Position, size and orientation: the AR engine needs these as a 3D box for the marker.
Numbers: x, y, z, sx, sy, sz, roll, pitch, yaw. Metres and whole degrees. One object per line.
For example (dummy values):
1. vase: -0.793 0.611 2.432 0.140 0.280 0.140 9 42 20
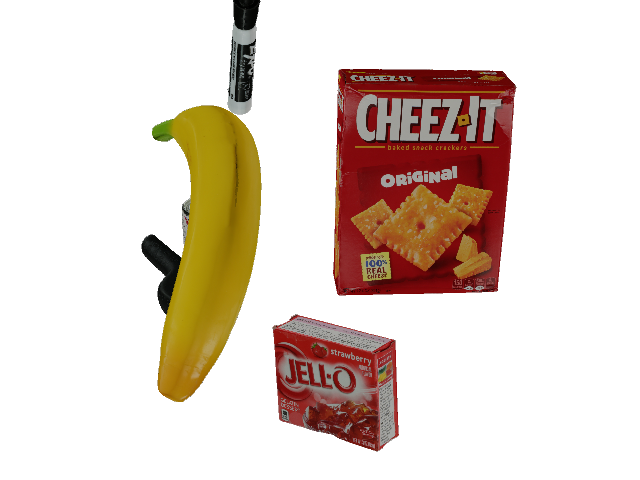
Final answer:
1. marker: -0.058 -0.139 0.792 0.020 0.020 0.121 0 -33 -7

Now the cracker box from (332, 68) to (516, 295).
1. cracker box: 0.097 -0.054 1.038 0.164 0.214 0.072 0 21 -4

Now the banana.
1. banana: -0.058 -0.011 0.554 0.037 0.198 0.070 23 -51 -28

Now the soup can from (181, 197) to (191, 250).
1. soup can: -0.133 0.003 1.297 0.068 0.102 0.068 0 26 0

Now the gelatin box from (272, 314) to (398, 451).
1. gelatin box: 0.009 0.097 0.734 0.089 0.073 0.030 11 23 36

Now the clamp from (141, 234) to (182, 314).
1. clamp: -0.115 0.037 1.088 0.120 0.039 0.171 -11 34 -9
